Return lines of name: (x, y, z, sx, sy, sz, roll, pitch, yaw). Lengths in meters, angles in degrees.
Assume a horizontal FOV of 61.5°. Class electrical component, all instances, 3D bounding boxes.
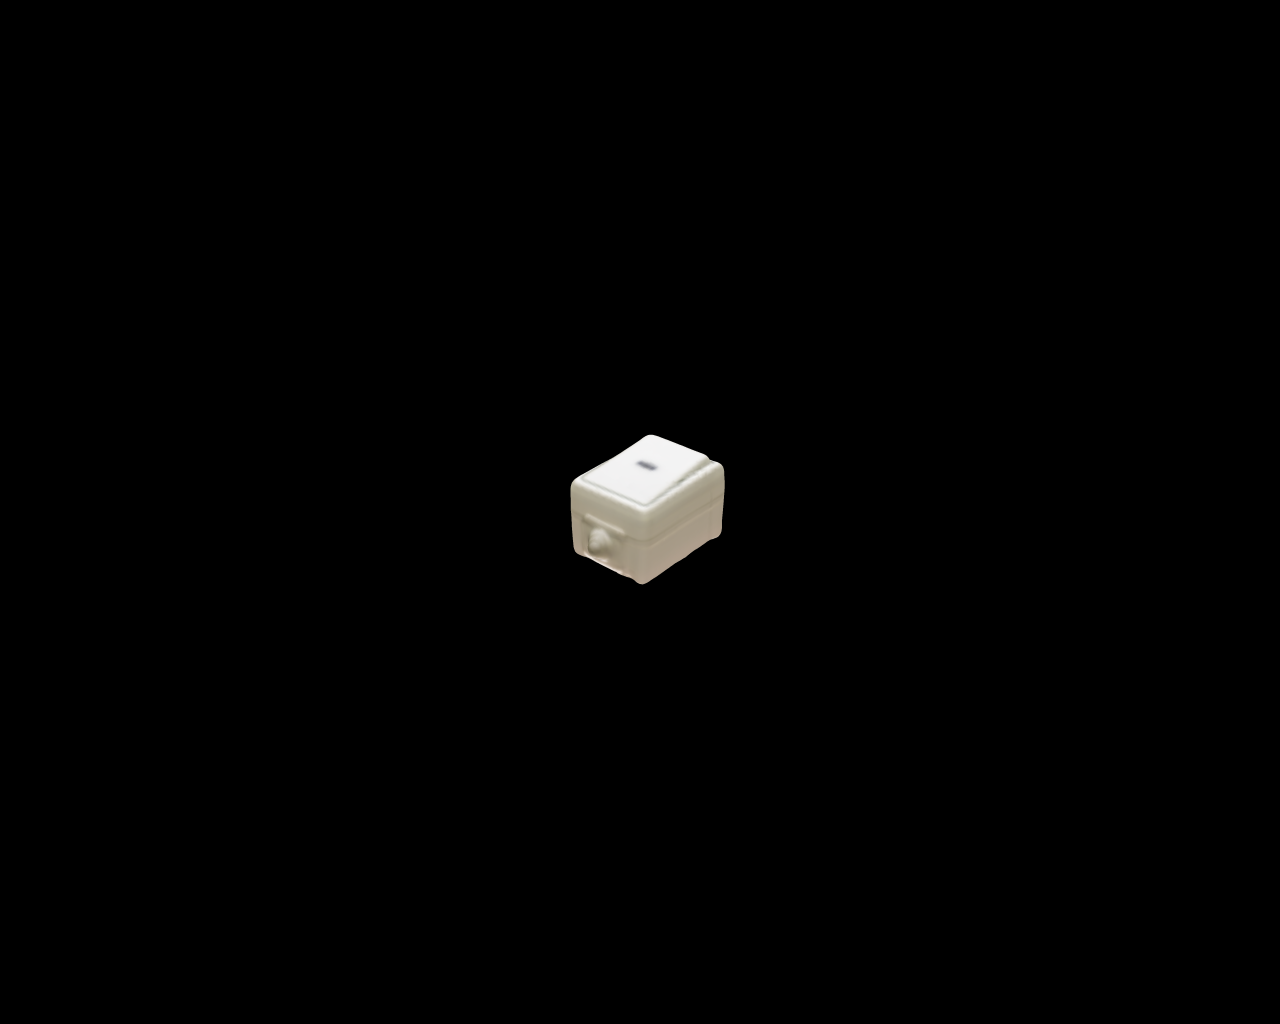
electrical component: (0.001, -0.003, 0.650, 0.062, 0.061, 0.096, 24, 39, 34)
